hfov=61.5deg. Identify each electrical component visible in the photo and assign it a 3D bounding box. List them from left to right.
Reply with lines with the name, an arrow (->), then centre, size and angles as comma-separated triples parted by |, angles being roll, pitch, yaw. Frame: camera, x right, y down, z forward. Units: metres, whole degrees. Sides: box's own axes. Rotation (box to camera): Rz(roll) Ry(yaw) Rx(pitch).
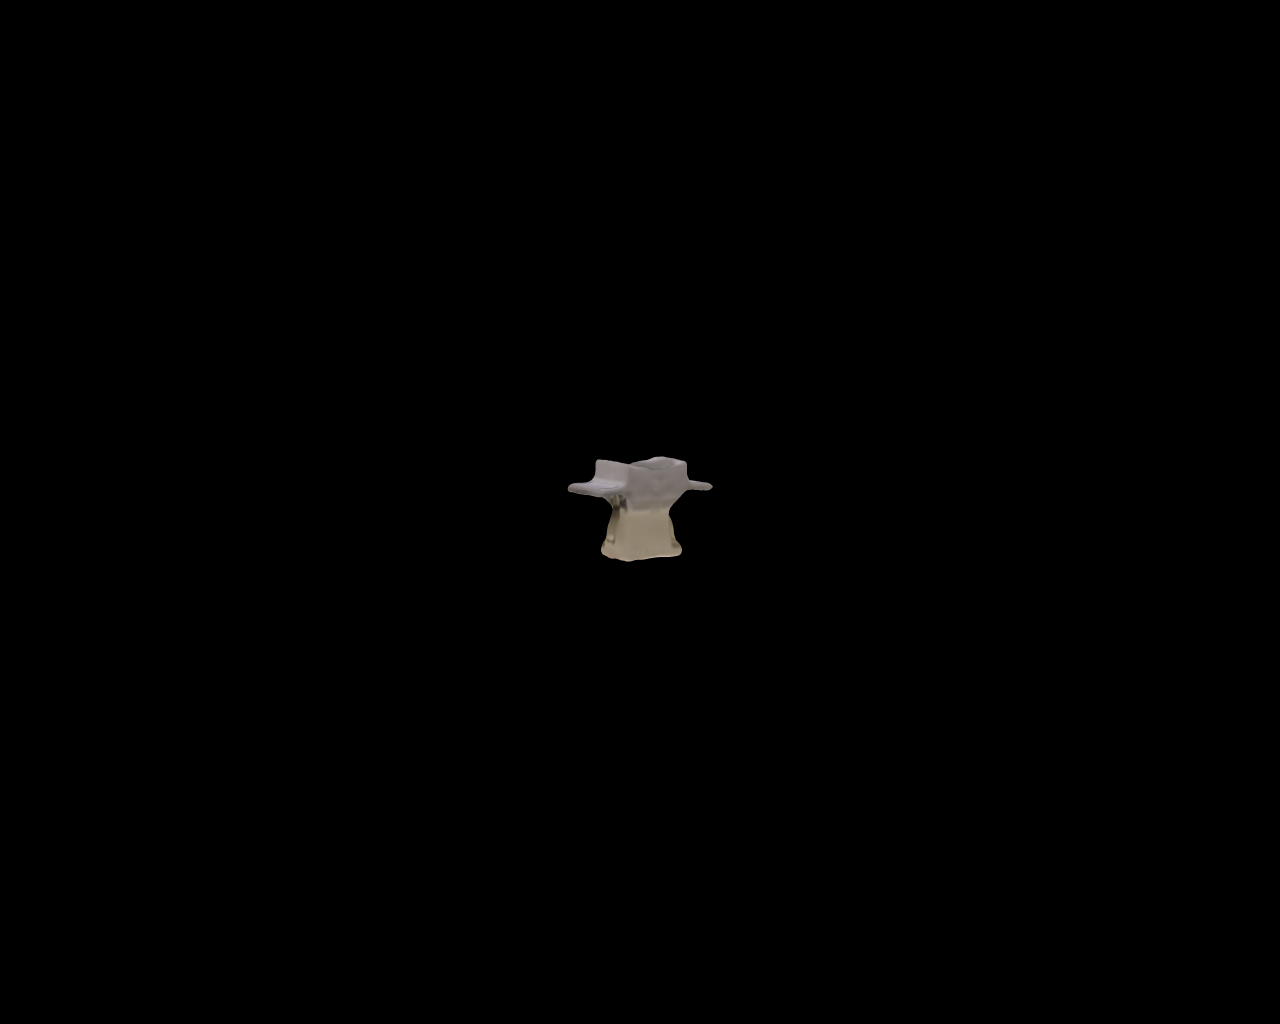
electrical component -> 0.001, -0.003, 0.650 | 0.081, 0.063, 0.042 | -4, 8, -29
